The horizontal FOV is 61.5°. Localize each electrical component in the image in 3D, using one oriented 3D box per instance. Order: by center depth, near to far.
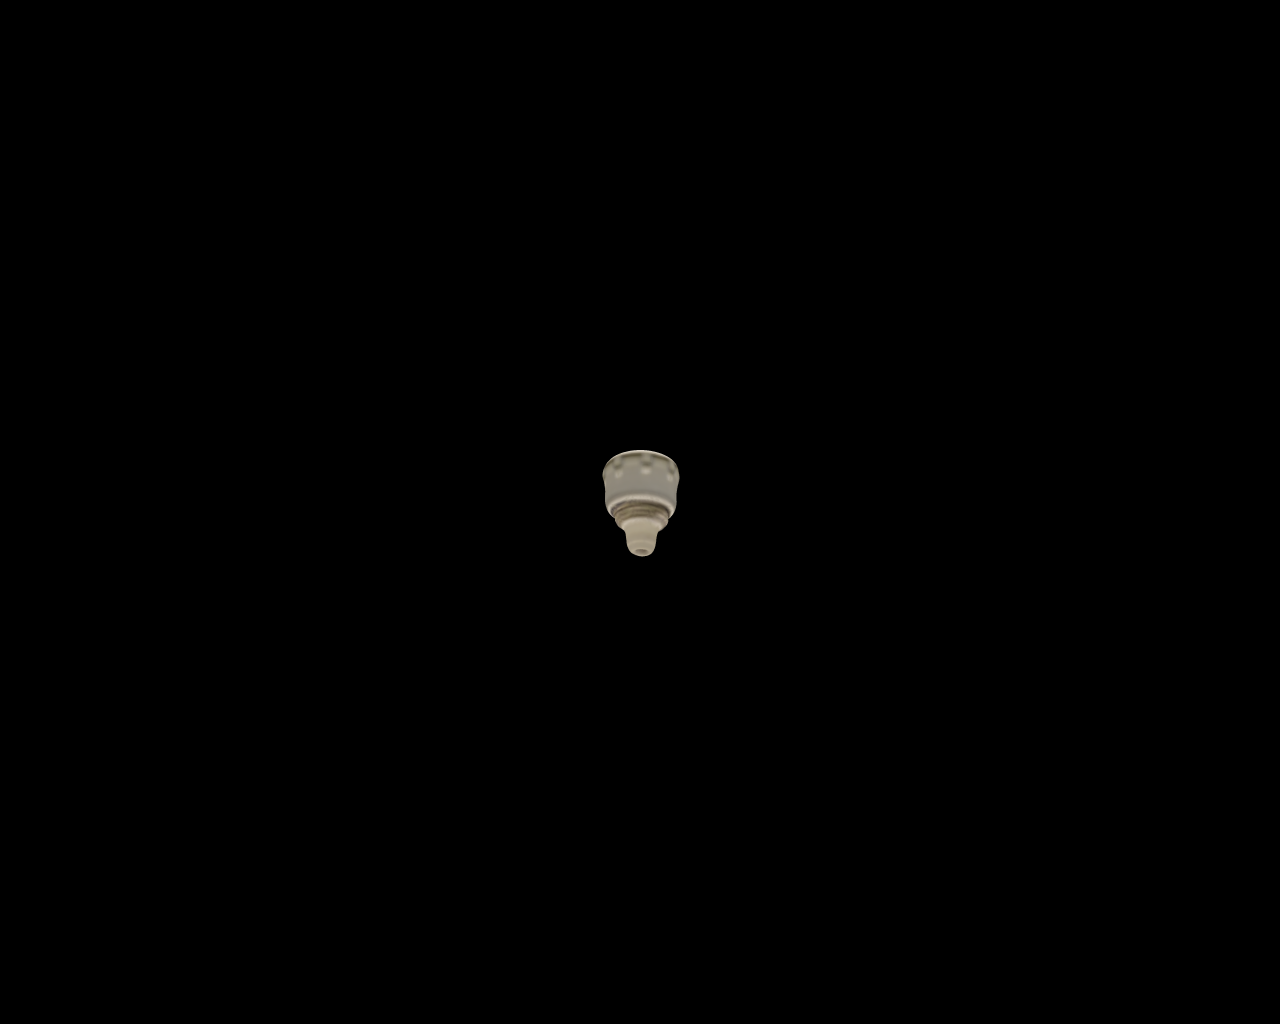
[{"bbox_3d":[0.001,-0.003,0.650,0.048,0.062,0.048,0,-26,0],"label":"electrical component"}]
